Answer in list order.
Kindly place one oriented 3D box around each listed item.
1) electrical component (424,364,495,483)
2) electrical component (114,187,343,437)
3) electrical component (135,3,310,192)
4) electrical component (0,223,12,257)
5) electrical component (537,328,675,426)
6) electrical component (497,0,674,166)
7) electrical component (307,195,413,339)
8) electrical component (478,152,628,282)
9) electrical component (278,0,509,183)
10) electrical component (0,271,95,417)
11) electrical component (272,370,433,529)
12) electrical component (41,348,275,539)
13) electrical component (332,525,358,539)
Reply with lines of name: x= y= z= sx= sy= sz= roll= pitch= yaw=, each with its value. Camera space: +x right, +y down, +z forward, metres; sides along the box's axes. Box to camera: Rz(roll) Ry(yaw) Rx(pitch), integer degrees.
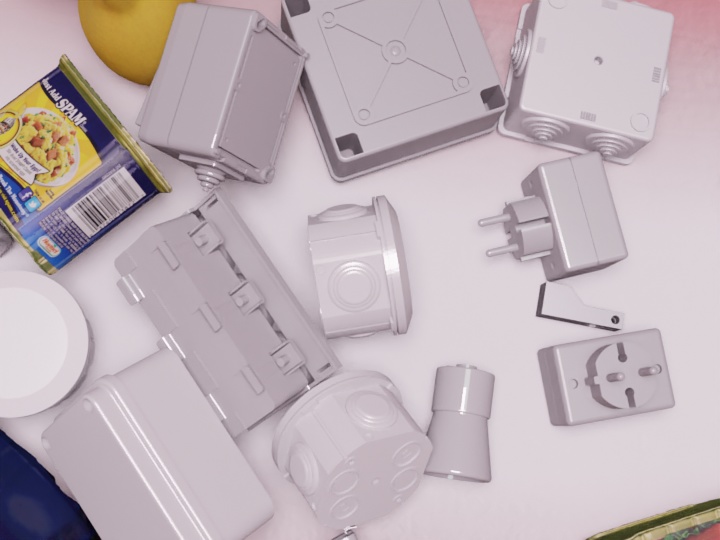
electrical component: x=0.058 y=0.088 z=0.625 sx=0.044 sy=0.044 sz=0.065 roll=9 pitch=76 yaw=-3
electrical component: x=-0.078 y=0.027 z=0.604 sx=0.079 sy=0.063 sz=0.121 roll=-37 pitch=85 yaw=32
electrical component: x=-0.079 y=-0.091 z=0.593 sx=0.061 sy=0.062 sz=0.096 roll=13 pitch=84 yaw=27
electrical component: x=-0.235 y=-0.035 z=0.618 sx=0.044 sy=0.044 sz=0.065 roll=-30 pitch=80 yaw=-8
electrical component: x=0.147 y=0.061 z=0.618 sx=0.066 sy=0.076 sz=0.047 roll=-9 pitch=83 yaw=-7
electrical component: x=0.139 y=-0.120 z=0.658 sx=0.100 sy=0.048 sz=0.099 roll=13 pitch=80 yaw=-4
electrical component: x=0.000 y=0.000 z=0.614 sx=0.051 sy=0.080 sz=0.080 roll=-9 pitch=82 yaw=0
electrical component: x=0.109 y=-0.027 z=0.642 sx=0.077 sy=0.047 sz=0.065 roll=-13 pitch=83 yaw=-6
electrical component: x=0.018 y=-0.122 z=0.644 sx=0.109 sy=0.056 sz=0.108 roll=-19 pitch=84 yaw=-7
electrical component: x=-0.190 y=0.043 z=0.605 sx=0.080 sy=0.051 sz=0.080 roll=1 pitch=82 yaw=-5
electrical component: x=-0.004 y=0.099 z=0.593 sx=0.080 sy=0.080 sz=0.051 roll=-33 pitch=49 yaw=-9
electrical component: x=-0.111 y=0.110 z=0.580 sx=0.057 sy=0.078 sz=0.113 roll=-30 pitch=84 yaw=-46
electrical component: x=-0.010 y=0.182 z=0.605 sx=0.081 sy=0.042 sz=0.063 roll=-27 pitch=82 yaw=-9
